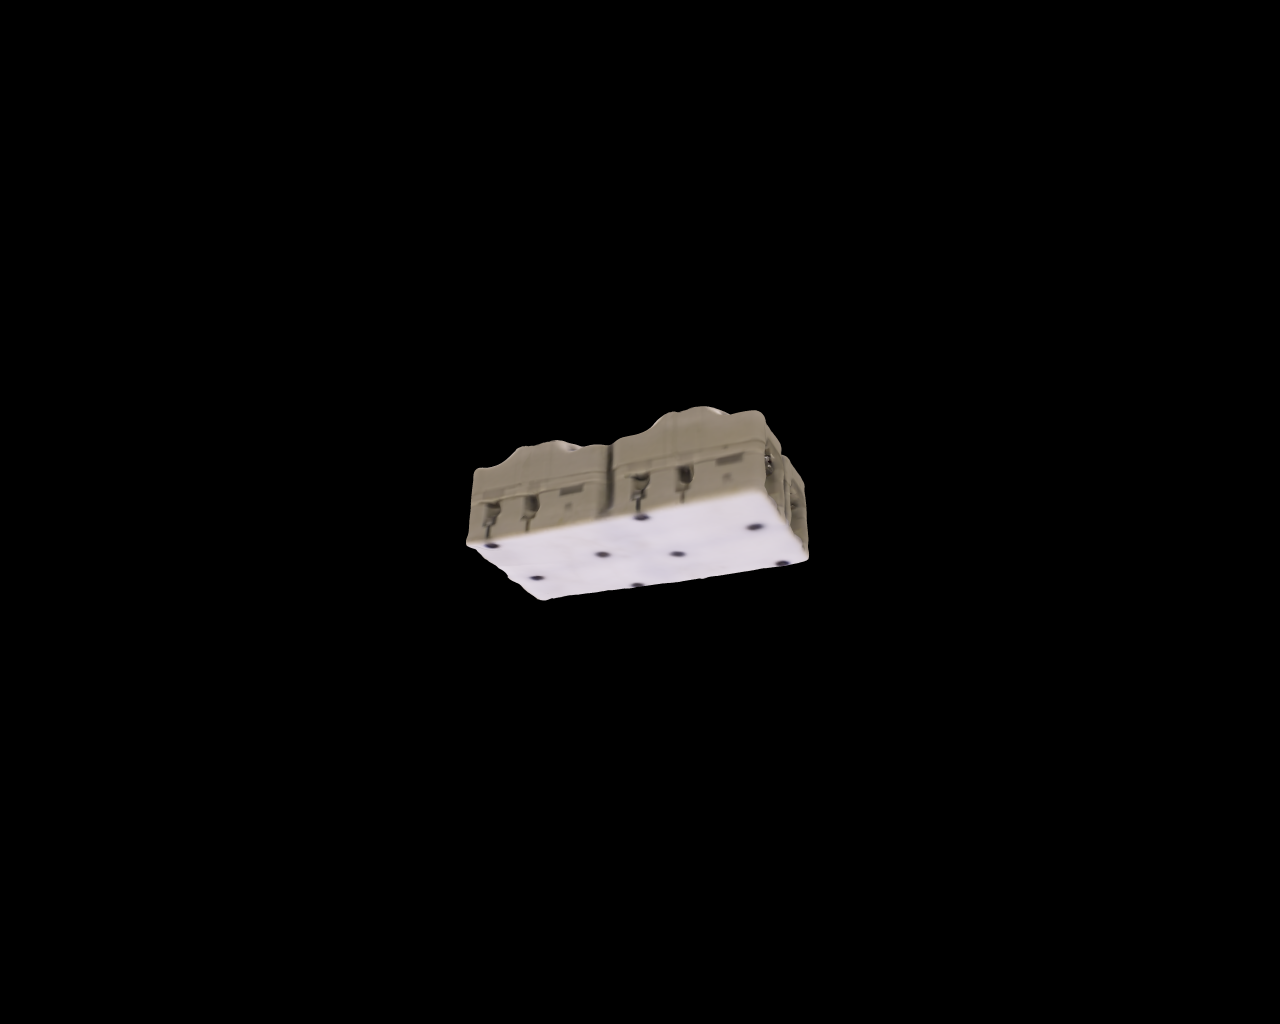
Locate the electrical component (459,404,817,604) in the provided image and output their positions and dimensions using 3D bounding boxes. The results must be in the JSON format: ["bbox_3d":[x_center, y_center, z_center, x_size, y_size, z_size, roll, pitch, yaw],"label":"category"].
[{"bbox_3d":[0.001,-0.003,0.650,0.186,0.060,0.105,-10,-28,20],"label":"electrical component"}]
